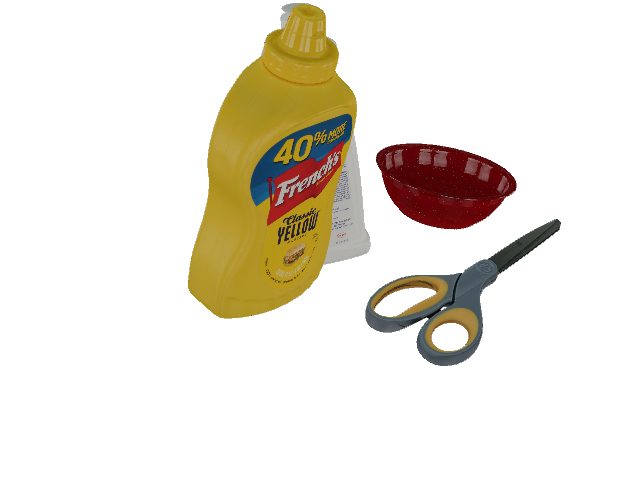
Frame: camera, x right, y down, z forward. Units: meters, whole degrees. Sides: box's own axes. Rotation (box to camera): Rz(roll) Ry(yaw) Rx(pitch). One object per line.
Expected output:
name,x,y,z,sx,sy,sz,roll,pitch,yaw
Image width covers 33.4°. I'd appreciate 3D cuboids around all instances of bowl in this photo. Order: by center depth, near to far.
bowl,0.137,-0.057,1.214,0.162,0.055,0.162,8,25,-4

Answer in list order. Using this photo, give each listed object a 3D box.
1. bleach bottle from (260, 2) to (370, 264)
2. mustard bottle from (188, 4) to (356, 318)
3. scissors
bleach bottle,-0.007,-0.100,1.015,0.102,0.251,0.068,-12,29,-17
mustard bottle,-0.023,-0.047,0.621,0.096,0.192,0.058,-24,50,-38
scissors,0.131,0.040,0.823,0.201,0.016,0.096,-17,47,-22
